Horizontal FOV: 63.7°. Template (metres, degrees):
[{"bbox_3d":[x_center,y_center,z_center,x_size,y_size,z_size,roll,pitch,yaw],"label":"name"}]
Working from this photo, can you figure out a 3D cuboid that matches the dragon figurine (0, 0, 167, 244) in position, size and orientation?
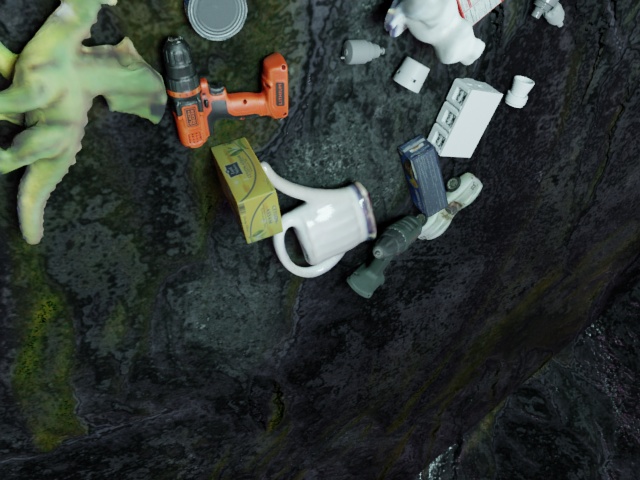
[{"bbox_3d":[-0.331,-0.179,0.716,0.244,0.400,0.124,-15,46,-25],"label":"dragon figurine"}]

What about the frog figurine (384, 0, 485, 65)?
[{"bbox_3d":[0.197,-0.356,0.837,0.160,0.123,0.136,20,-4,9],"label":"frog figurine"}]

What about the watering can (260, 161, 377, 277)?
[{"bbox_3d":[0.003,-0.052,1.042,0.225,0.339,0.106,-25,48,-11],"label":"watering can"}]
